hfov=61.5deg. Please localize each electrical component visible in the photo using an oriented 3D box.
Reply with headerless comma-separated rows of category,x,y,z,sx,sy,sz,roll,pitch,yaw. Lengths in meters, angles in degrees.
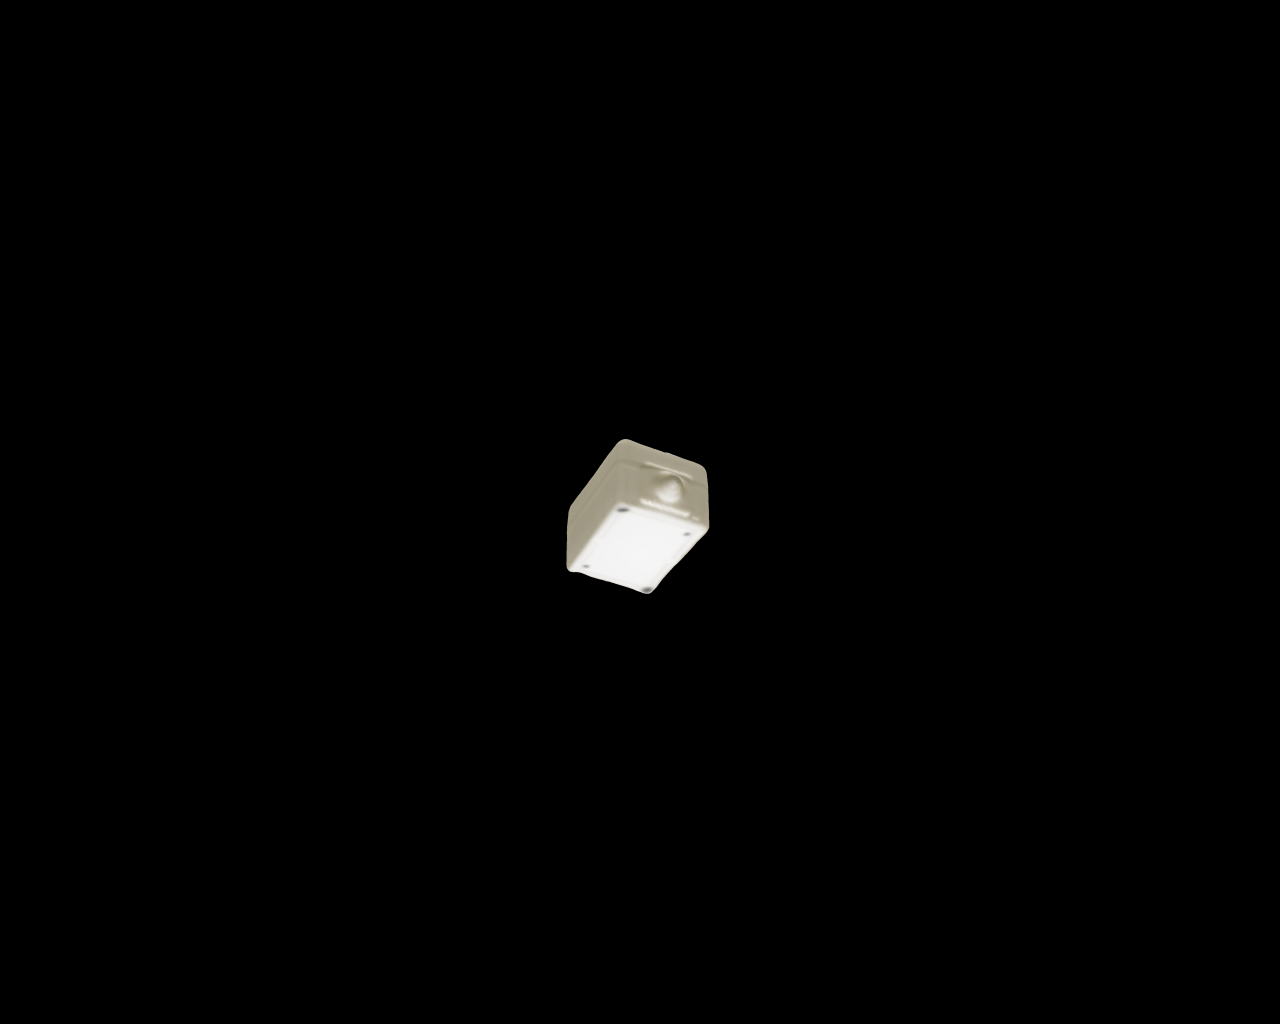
electrical component,0.001,-0.003,0.650,0.062,0.061,0.096,17,-41,-21
